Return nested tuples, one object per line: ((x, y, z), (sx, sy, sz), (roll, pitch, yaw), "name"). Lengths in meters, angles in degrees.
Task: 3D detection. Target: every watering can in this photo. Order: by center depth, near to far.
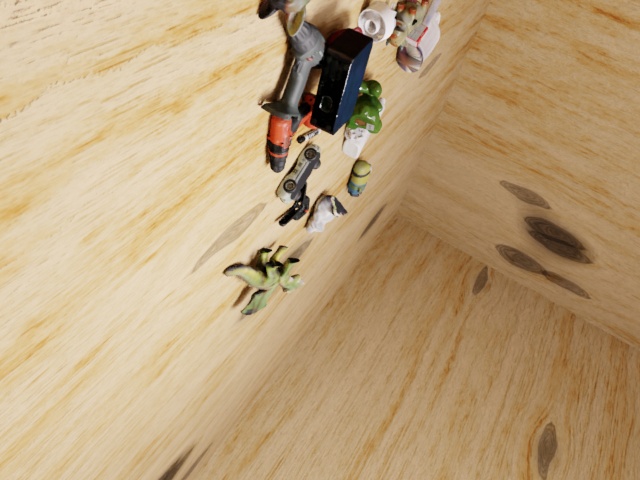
((0.369, -0.742, 1.845), (0.227, 0.104, 0.342), (-56, 168, -14), "watering can")

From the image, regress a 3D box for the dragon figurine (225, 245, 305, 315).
((-0.185, 0.149, 1.667), (0.413, 0.123, 0.239), (-11, 128, -51), "dragon figurine")

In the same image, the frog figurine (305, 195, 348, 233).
((0.006, -0.099, 1.976), (0.158, 0.122, 0.140), (-26, -168, 25), "frog figurine")
